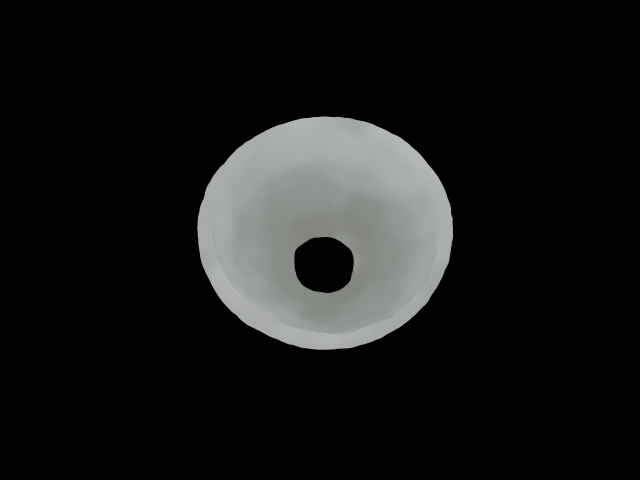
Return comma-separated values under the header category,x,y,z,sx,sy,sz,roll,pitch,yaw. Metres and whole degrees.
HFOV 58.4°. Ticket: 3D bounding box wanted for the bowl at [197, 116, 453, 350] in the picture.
category,x,y,z,sx,sy,sz,roll,pitch,yaw
bowl,0.004,0.001,0.400,0.167,0.075,0.167,0,65,0
